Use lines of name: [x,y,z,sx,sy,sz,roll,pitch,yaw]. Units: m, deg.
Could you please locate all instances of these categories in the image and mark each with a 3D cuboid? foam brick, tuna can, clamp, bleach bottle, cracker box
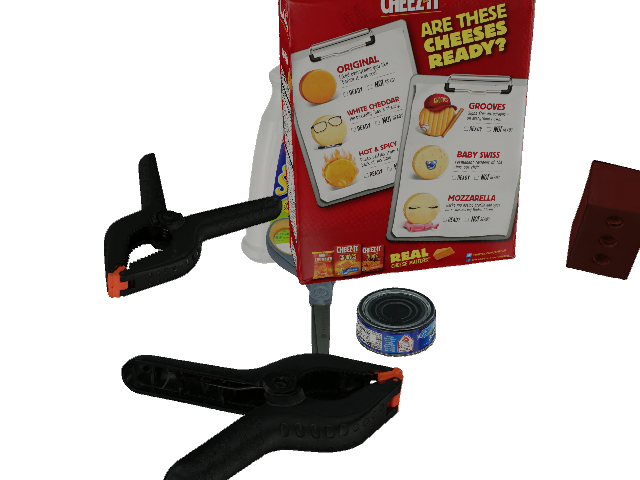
foam brick: [0.236,-0.016,0.868,0.053,0.051,0.078,13,-43,9]
tuna can: [0.081,0.086,1.140,0.086,0.034,0.086,-1,30,0]
clamp: [-0.028,0.105,0.628,0.171,0.039,0.120,-3,35,-12]
bleach bottle: [-0.036,-0.103,1.222,0.102,0.251,0.068,-5,21,-22]
clamp: [-0.157,-0.016,1.058,0.165,0.036,0.209,23,40,21]
cracker box: [0.056,-0.083,0.746,0.164,0.214,0.072,-7,30,-8]

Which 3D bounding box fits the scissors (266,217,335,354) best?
scissors: [-0.017,0.039,0.901,0.096,0.016,0.201,12,42,11]
